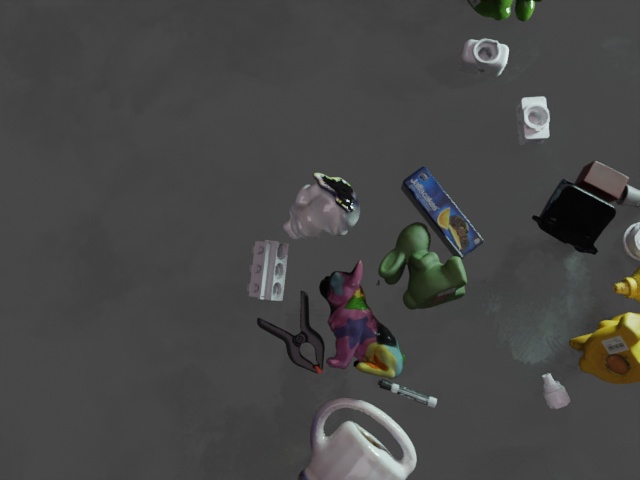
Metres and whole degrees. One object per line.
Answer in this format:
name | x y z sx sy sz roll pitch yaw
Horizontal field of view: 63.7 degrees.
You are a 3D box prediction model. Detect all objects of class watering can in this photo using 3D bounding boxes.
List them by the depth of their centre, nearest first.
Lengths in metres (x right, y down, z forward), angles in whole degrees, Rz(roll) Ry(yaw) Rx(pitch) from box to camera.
watering can | 0.106 0.469 0.987 0.349 0.103 0.225 42 88 10

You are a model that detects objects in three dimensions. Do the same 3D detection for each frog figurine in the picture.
frog figurine | 0.003 -0.055 1.099 0.137 0.125 0.156 39 123 1
